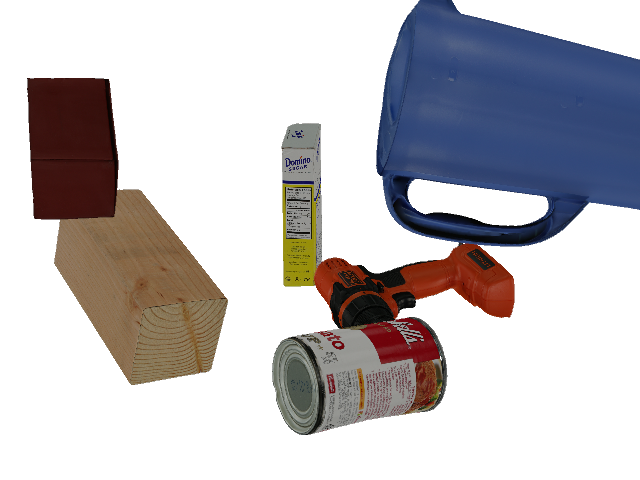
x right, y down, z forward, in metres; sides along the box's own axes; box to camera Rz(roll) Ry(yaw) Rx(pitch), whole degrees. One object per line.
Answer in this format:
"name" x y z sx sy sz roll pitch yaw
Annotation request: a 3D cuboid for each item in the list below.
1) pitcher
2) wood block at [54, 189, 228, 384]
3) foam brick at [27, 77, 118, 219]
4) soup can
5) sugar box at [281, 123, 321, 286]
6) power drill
"pitcher" 0.165 -0.083 0.811 0.242 0.149 0.145 11 44 -4
"wood block" -0.185 0.039 1.068 0.090 0.091 0.206 -6 35 -34
"foam brick" -0.156 -0.058 0.670 0.051 0.078 0.053 -2 -42 -15
"soup can" 0.026 0.093 0.734 0.102 0.068 0.069 -6 3 -30
"sugar box" -0.022 -0.043 1.269 0.048 0.176 0.093 -1 23 5
"power drill" 0.103 0.060 1.112 0.187 0.057 0.184 -8 27 -17
